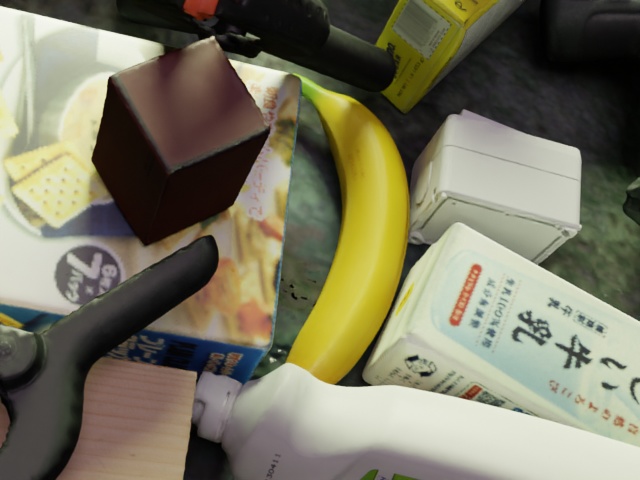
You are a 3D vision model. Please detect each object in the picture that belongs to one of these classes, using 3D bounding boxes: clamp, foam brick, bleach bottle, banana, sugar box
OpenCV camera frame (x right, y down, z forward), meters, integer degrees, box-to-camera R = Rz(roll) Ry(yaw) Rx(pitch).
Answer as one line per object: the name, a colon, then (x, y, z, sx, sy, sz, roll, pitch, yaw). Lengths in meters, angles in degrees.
clamp: (-0.112, 0.045, 0.416, 0.120, 0.039, 0.171, 15, 68, -4)
foam brick: (-0.064, -0.042, 0.474, 0.051, 0.078, 0.053, -27, 78, -26)
clamp: (-0.050, -0.113, 0.528, 0.164, 0.210, 0.036, 16, 95, 8)
bleach bottle: (0.060, 0.111, 0.493, 0.251, 0.103, 0.068, 20, 33, 3)
banana: (0.015, -0.003, 0.583, 0.069, 0.037, 0.198, -2, 63, 5)
sugar box: (0.104, -0.160, 0.648, 0.048, 0.093, 0.176, 42, 61, 3)

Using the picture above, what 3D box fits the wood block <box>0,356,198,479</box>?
wood block: (-0.165, 0.093, 0.452, 0.206, 0.090, 0.091, 11, 64, -11)
